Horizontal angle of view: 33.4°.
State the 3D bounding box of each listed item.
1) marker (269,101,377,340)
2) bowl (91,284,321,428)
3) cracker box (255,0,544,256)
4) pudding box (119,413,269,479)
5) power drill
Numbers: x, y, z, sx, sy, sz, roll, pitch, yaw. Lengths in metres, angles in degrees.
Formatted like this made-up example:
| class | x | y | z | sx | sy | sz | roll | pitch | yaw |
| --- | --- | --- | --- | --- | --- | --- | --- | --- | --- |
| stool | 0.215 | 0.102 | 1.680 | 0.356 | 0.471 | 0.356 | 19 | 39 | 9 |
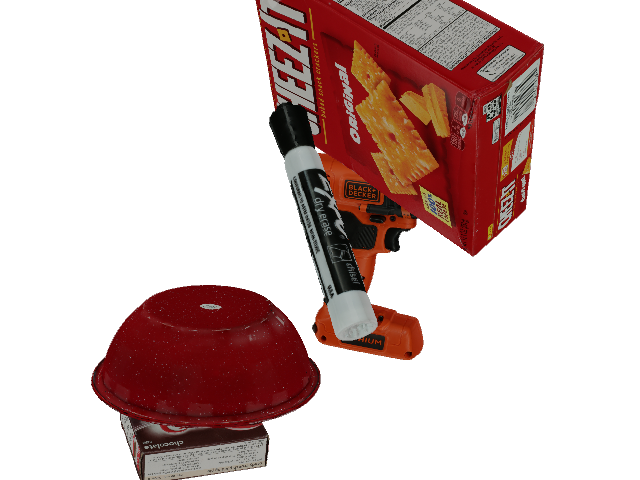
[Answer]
| class | x | y | z | sx | sy | sz | roll | pitch | yaw |
| --- | --- | --- | --- | --- | --- | --- | --- | --- | --- |
| marker | -0.001 | -0.012 | 0.481 | 0.020 | 0.121 | 0.020 | -14 | -28 | -8 |
| bowl | -0.079 | 0.071 | 0.747 | 0.162 | 0.055 | 0.162 | 2 | 17 | -1 |
| cracker box | 0.050 | -0.109 | 0.765 | 0.214 | 0.164 | 0.072 | 36 | 64 | 29 |
| pudding box | -0.110 | 0.165 | 0.925 | 0.113 | 0.039 | 0.090 | -7 | 26 | -19 |
| power drill | 0.067 | 0.014 | 0.998 | 0.185 | 0.188 | 0.057 | 10 | 20 | 17 |
